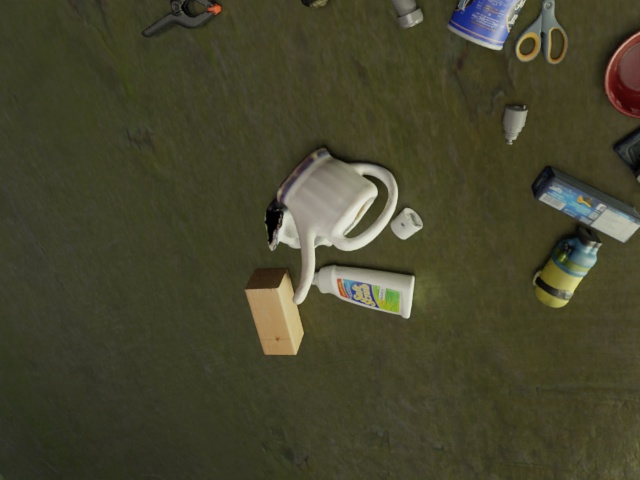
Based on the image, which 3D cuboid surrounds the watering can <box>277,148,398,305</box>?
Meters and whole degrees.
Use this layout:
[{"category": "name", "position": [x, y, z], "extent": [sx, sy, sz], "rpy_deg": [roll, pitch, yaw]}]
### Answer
[{"category": "watering can", "position": [0.003, -0.052, 1.039], "extent": [0.226, 0.352, 0.102], "rpy_deg": [38, 156, 17]}]

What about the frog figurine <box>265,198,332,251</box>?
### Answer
[{"category": "frog figurine", "position": [-0.040, -0.042, 1.171], "extent": [0.160, 0.124, 0.135], "rpy_deg": [-3, 116, -27]}]
